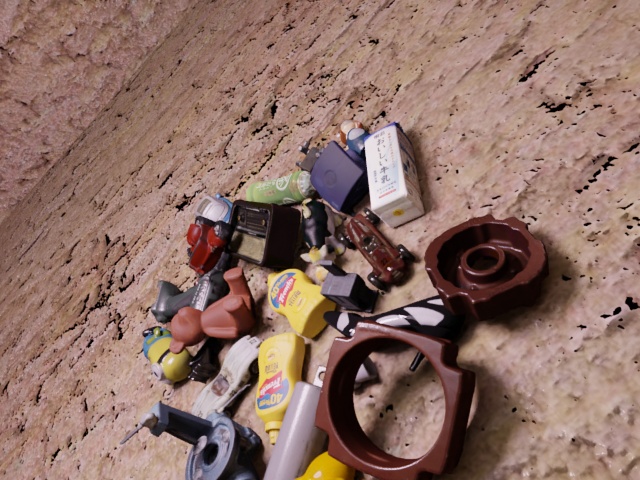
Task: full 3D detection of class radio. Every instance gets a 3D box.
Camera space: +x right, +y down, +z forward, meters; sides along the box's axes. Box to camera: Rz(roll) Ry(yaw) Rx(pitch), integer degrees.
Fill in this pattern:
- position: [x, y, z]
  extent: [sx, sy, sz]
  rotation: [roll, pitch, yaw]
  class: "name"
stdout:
- position: [-0.131, -0.017, 1.174]
  extent: [0.230, 0.073, 0.131]
  rotation: [13, 92, 57]
  class: "radio"

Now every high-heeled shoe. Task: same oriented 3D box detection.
- position: [0.115, 0.117, 0.886]
  extent: [0.249, 0.086, 0.145]
  rotation: [21, 75, 44]
  class: "high-heeled shoe"

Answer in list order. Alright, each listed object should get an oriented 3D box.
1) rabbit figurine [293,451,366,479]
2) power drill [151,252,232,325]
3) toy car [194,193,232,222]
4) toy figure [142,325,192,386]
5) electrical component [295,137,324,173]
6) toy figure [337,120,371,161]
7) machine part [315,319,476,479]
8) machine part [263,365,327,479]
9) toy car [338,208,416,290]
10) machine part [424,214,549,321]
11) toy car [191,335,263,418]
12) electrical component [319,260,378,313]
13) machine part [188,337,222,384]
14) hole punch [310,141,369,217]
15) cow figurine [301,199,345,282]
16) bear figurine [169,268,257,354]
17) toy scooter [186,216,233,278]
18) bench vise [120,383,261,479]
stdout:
- position: [0.014, 0.377, 0.764]
  extent: [0.162, 0.121, 0.173]
  rotation: [-22, 22, 8]
  class: "rabbit figurine"
- position: [-0.303, 0.119, 1.294]
  extent: [0.207, 0.085, 0.232]
  rotation: [-12, 55, 29]
  class: "power drill"
- position: [-0.265, -0.060, 1.365]
  extent: [0.109, 0.102, 0.162]
  rotation: [-56, 38, -4]
  class: "toy car"
- position: [-0.354, 0.255, 1.230]
  extent: [0.089, 0.082, 0.180]
  rotation: [-53, 37, 3]
  class: "toy figure"
- position: [-0.017, -0.197, 1.275]
  extent: [0.078, 0.045, 0.102]
  rotation: [-49, 39, 1]
  class: "electrical component"
- position: [0.080, -0.231, 1.201]
  extent: [0.064, 0.057, 0.155]
  rotation: [-8, 38, -18]
  class: "toy figure"
- position: [0.105, 0.225, 0.758]
  extent: [0.202, 0.087, 0.201]
  rotation: [9, 83, 33]
  class: "machine part"
- position: [-0.031, 0.321, 0.871]
  extent: [0.079, 0.079, 0.243]
  rotation: [-2, 61, 43]
  class: "machine part"
- position: [0.098, 0.009, 1.005]
  extent: [0.089, 0.053, 0.202]
  rotation: [-46, 41, 11]
  class: "toy car"
- position: [0.246, 0.039, 0.802]
  extent: [0.179, 0.056, 0.179]
  rotation: [-16, 40, 14]
  class: "machine part"
- position: [-0.178, 0.279, 1.060]
  extent: [0.074, 0.056, 0.201]
  rotation: [28, 83, 50]
  class: "toy car"
- position: [0.041, 0.083, 0.950]
  extent: [0.075, 0.119, 0.048]
  rotation: [1, 62, 41]
  class: "electrical component"
- position: [-0.245, 0.253, 1.134]
  extent: [0.084, 0.039, 0.139]
  rotation: [-44, 15, 3]
  class: "machine part"
- position: [0.042, -0.128, 1.102]
  extent: [0.116, 0.092, 0.142]
  rotation: [-47, 69, 11]
  class: "hole punch"
- position: [-0.001, -0.003, 1.072]
  extent: [0.068, 0.098, 0.167]
  rotation: [-23, 47, 22]
  class: "cow figurine"
- position: [-0.236, 0.153, 1.123]
  extent: [0.196, 0.131, 0.120]
  rotation: [-11, 41, 5]
  class: "bear figurine"
- position: [-0.266, 0.016, 1.234]
  extent: [0.184, 0.075, 0.135]
  rotation: [12, 79, 60]
  class: "toy scooter"
- position: [-0.193, 0.324, 0.887]
  extent: [0.129, 0.240, 0.224]
  rotation: [-47, 30, 9]
  class: "bench vise"
